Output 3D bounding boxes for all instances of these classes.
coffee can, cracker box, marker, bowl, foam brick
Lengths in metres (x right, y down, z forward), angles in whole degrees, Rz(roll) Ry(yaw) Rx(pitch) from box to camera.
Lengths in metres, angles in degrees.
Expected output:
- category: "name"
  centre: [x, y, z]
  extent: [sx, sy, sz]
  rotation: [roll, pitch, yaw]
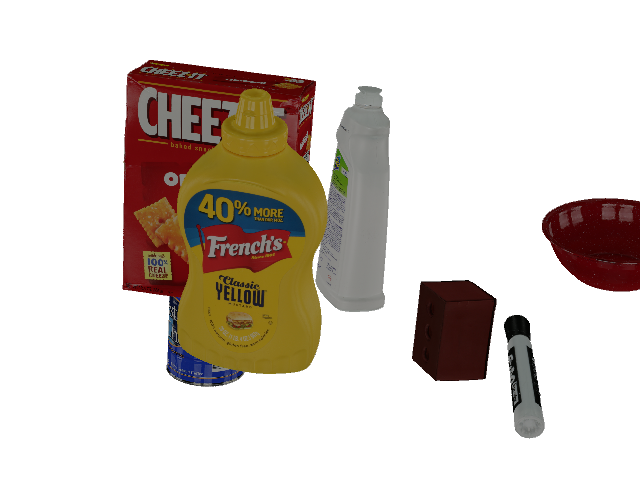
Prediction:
- category: "coffee can"
  centre: [-0.143, 0.100, 1.358]
  extent: [0.103, 0.140, 0.103]
  rotation: [4, 20, -2]
- category: "cracker box"
  centre: [-0.097, -0.049, 0.997]
  extent: [0.164, 0.214, 0.072]
  rotation: [8, 22, 8]
- category: "marker"
  centre: [0.138, 0.089, 0.729]
  extent: [0.020, 0.020, 0.121]
  rotation: [0, 30, 6]
- category: "bowl"
  centre: [0.321, 0.010, 1.159]
  extent: [0.162, 0.055, 0.162]
  rotation: [-2, 27, 1]
- category: "foam brick"
  centre: [0.118, 0.080, 0.949]
  extent: [0.051, 0.078, 0.053]
  rotation: [-2, 18, -21]

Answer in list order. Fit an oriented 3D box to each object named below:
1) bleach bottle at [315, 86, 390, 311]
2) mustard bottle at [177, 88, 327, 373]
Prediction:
- category: "bleach bottle"
  centre: [0.046, -0.051, 1.236]
  extent: [0.068, 0.251, 0.103]
  rotation: [-2, 22, -21]
- category: "mustard bottle"
  centre: [-0.044, -0.006, 0.691]
  extent: [0.096, 0.192, 0.058]
  rotation: [10, 30, 11]
